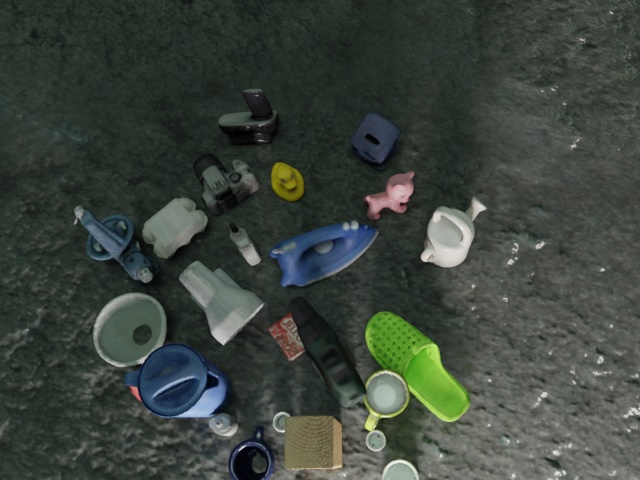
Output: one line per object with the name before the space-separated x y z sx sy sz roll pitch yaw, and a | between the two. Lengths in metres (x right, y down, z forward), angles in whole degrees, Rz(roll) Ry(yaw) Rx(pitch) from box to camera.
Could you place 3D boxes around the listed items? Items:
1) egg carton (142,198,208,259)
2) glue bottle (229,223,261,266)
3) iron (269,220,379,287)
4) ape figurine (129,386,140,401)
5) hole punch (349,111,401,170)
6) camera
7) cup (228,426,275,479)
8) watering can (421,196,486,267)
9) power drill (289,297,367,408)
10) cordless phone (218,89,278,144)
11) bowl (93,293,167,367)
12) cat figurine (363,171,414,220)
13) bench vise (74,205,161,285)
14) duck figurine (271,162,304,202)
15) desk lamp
egg carton | -0.348 -0.030 1.373 0.150 0.069 0.107 -42 71 -10
glue bottle | -0.176 -0.001 1.289 0.037 0.173 0.078 -34 70 -7
iron | 0.012 0.005 1.284 0.258 0.141 0.118 -23 69 -3
ape figurine | -0.382 0.309 1.238 0.077 0.092 0.076 11 71 10
hole punch | 0.134 -0.241 1.390 0.108 0.091 0.101 36 77 17
camera | -0.241 -0.157 1.392 0.143 0.101 0.136 -33 70 -6
cup | -0.128 0.439 1.162 0.091 0.095 0.118 8 71 9
watering can | 0.285 -0.023 1.238 0.100 0.194 0.173 23 74 14
power drill | 0.015 0.234 1.163 0.075 0.208 0.229 -33 70 -6
cordless phone | -0.184 -0.317 1.401 0.147 0.185 0.094 -6 69 4
bowl | -0.415 0.207 1.289 0.167 0.075 0.167 -2 69 5
cat figurine | 0.163 -0.108 1.323 0.128 0.118 0.067 -18 69 -1
bench vise | -0.452 0.002 1.291 0.207 0.220 0.121 24 74 14
duck figurine | -0.083 -0.152 1.382 0.077 0.086 0.104 -29 69 -5
desk lamp | -0.211 0.132 1.221 0.203 0.214 0.118 40 78 18
